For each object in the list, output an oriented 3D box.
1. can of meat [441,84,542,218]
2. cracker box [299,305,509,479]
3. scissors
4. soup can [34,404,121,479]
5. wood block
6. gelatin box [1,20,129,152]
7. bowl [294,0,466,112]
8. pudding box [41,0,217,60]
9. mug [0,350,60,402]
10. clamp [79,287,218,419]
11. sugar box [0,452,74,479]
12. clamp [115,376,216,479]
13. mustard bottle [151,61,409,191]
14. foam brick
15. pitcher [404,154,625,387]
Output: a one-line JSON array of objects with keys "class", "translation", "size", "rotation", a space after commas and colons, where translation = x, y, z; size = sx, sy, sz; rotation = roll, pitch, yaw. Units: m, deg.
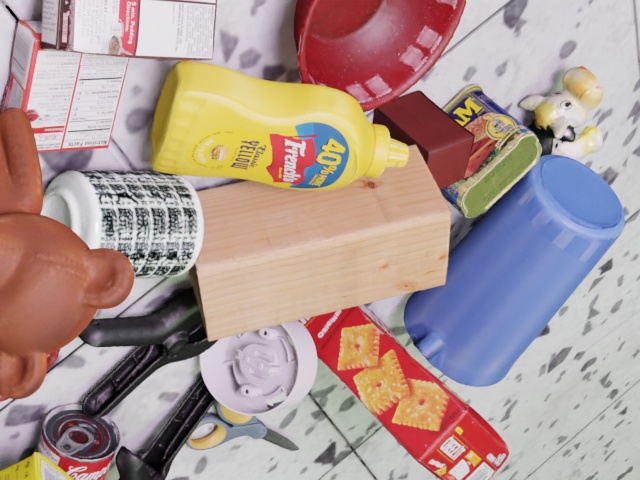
[{"class": "can of meat", "translation": [0.142, -0.081, 0.996], "size": [0.102, 0.084, 0.057], "rotation": [-43, 145, 0]}, {"class": "cracker box", "translation": [0.077, 0.142, 1.050], "size": [0.072, 0.214, 0.164], "rotation": [-45, 145, 0]}, {"class": "scissors", "translation": [-0.085, 0.211, 1.136], "size": [0.096, 0.016, 0.201], "rotation": [-35, 144, -9]}, {"class": "soup can", "translation": [-0.224, 0.206, 0.949], "size": [0.068, 0.069, 0.102], "rotation": [-5, 130, -42]}, {"class": "wood block", "translation": [-0.006, 0.001, 0.879], "size": [0.206, 0.091, 0.090], "rotation": [-13, 138, -10]}, {"class": "gelatin box", "translation": [-0.171, -0.102, 0.714], "size": [0.073, 0.030, 0.089], "rotation": [-10, 133, -41]}, {"class": "bowl", "translation": [0.036, -0.179, 0.815], "size": [0.161, 0.055, 0.162], "rotation": [-26, 141, -23]}, {"class": "pudding box", "translation": [-0.117, -0.161, 0.676], "size": [0.113, 0.039, 0.090], "rotation": [-6, 108, -43]}, {"class": "mug", "translation": [-0.231, 0.058, 0.748], "size": [0.093, 0.082, 0.117], "rotation": [-50, 144, 9]}, {"class": "clamp", "translation": [-0.138, 0.080, 0.925], "size": [0.171, 0.039, 0.120], "rotation": [-33, 155, -24]}, {"class": "sugar box", "translation": [-0.282, 0.251, 0.897], "size": [0.176, 0.048, 0.093], "rotation": [-29, 129, 8]}, {"class": "clamp", "translation": [-0.162, 0.217, 1.027], "size": [0.164, 0.036, 0.210], "rotation": [-42, 165, -48]}, {"class": "mustard bottle", "translation": [-0.024, -0.077, 0.793], "size": [0.191, 0.058, 0.096], "rotation": [7, 143, -19]}, {"class": "foam brick", "translation": [0.089, -0.086, 0.945], "size": [0.051, 0.078, 0.053], "rotation": [-24, 141, -27]}, {"class": "pitcher", "translation": [0.202, 0.027, 1.086], "size": [0.145, 0.149, 0.243], "rotation": [20, 133, -15]}]
